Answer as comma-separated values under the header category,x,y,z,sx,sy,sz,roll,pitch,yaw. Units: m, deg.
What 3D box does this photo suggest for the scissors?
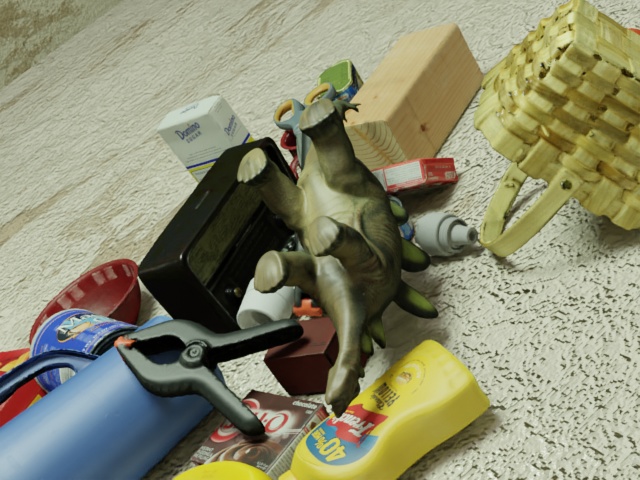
category,x,y,z,sx,sy,sz,roll,pitch,yaw
scissors,-0.008,-0.145,1.283,0.096,0.016,0.202,-35,26,0

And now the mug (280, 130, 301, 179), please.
category,x,y,z,sx,sy,sz,roll,pitch,yaw
mug,0.004,-0.102,1.313,0.093,0.081,0.117,-4,38,44

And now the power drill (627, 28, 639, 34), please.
category,x,y,z,sx,sy,sz,roll,pitch,yaw
power drill,0.336,-0.160,1.071,0.188,0.057,0.184,2,43,49

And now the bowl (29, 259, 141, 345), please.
category,x,y,z,sx,sy,sz,roll,pitch,yaw
bowl,-0.278,0.096,1.320,0.162,0.055,0.162,-26,27,14

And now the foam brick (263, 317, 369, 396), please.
category,x,y,z,sx,sy,sz,roll,pitch,yaw
foam brick,-0.003,0.109,1.000,0.078,0.051,0.053,-10,35,39

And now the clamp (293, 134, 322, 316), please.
category,x,y,z,sx,sy,sz,roll,pitch,yaw
clamp,-0.008,0.001,1.143,0.036,0.164,0.210,0,55,4

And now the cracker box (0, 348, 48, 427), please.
category,x,y,z,sx,sy,sz,roll,pitch,yaw
cracker box,-0.402,0.207,1.253,0.214,0.072,0.164,-11,34,39

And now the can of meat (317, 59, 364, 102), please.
category,x,y,z,sx,sy,sz,roll,pitch,yaw
can of meat,0.038,-0.180,1.405,0.057,0.084,0.102,-26,27,15

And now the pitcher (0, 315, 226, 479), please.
category,x,y,z,sx,sy,sz,roll,pitch,yaw
pitcher,-0.218,0.177,1.024,0.242,0.149,0.145,-40,28,-21

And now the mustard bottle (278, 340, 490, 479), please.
category,x,y,z,sx,sy,sz,roll,pitch,yaw
mustard bottle,0.038,0.162,0.856,0.191,0.058,0.096,-37,24,-7

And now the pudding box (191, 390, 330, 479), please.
category,x,y,z,sx,sy,sz,roll,pitch,yaw
pudding box,-0.049,0.180,0.942,0.114,0.039,0.090,2,43,50

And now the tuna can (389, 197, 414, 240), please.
category,x,y,z,sx,sy,sz,roll,pitch,yaw
tuna can,0.057,-0.007,1.148,0.086,0.033,0.086,-26,27,14

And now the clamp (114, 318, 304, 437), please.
category,x,y,z,sx,sy,sz,roll,pitch,yaw
clamp,-0.101,0.105,0.970,0.172,0.039,0.120,17,48,22

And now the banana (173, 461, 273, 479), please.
category,x,y,z,sx,sy,sz,roll,pitch,yaw
banana,-0.071,0.203,0.837,0.069,0.037,0.198,-33,10,-29

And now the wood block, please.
category,x,y,z,sx,sy,sz,roll,pitch,yaw
wood block,0.108,-0.164,1.294,0.090,0.090,0.205,-7,36,42

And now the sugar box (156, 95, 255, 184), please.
category,x,y,z,sx,sy,sz,roll,pitch,yaw
sugar box,-0.113,-0.092,1.319,0.094,0.176,0.048,-12,33,37

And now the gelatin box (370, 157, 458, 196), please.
category,x,y,z,sx,sy,sz,roll,pitch,yaw
gelatin box,0.096,-0.068,1.175,0.089,0.030,0.073,-12,-3,35

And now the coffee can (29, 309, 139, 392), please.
category,x,y,z,sx,sy,sz,roll,pitch,yaw
coffee can,-0.241,0.134,1.162,0.102,0.102,0.141,-46,29,-25
